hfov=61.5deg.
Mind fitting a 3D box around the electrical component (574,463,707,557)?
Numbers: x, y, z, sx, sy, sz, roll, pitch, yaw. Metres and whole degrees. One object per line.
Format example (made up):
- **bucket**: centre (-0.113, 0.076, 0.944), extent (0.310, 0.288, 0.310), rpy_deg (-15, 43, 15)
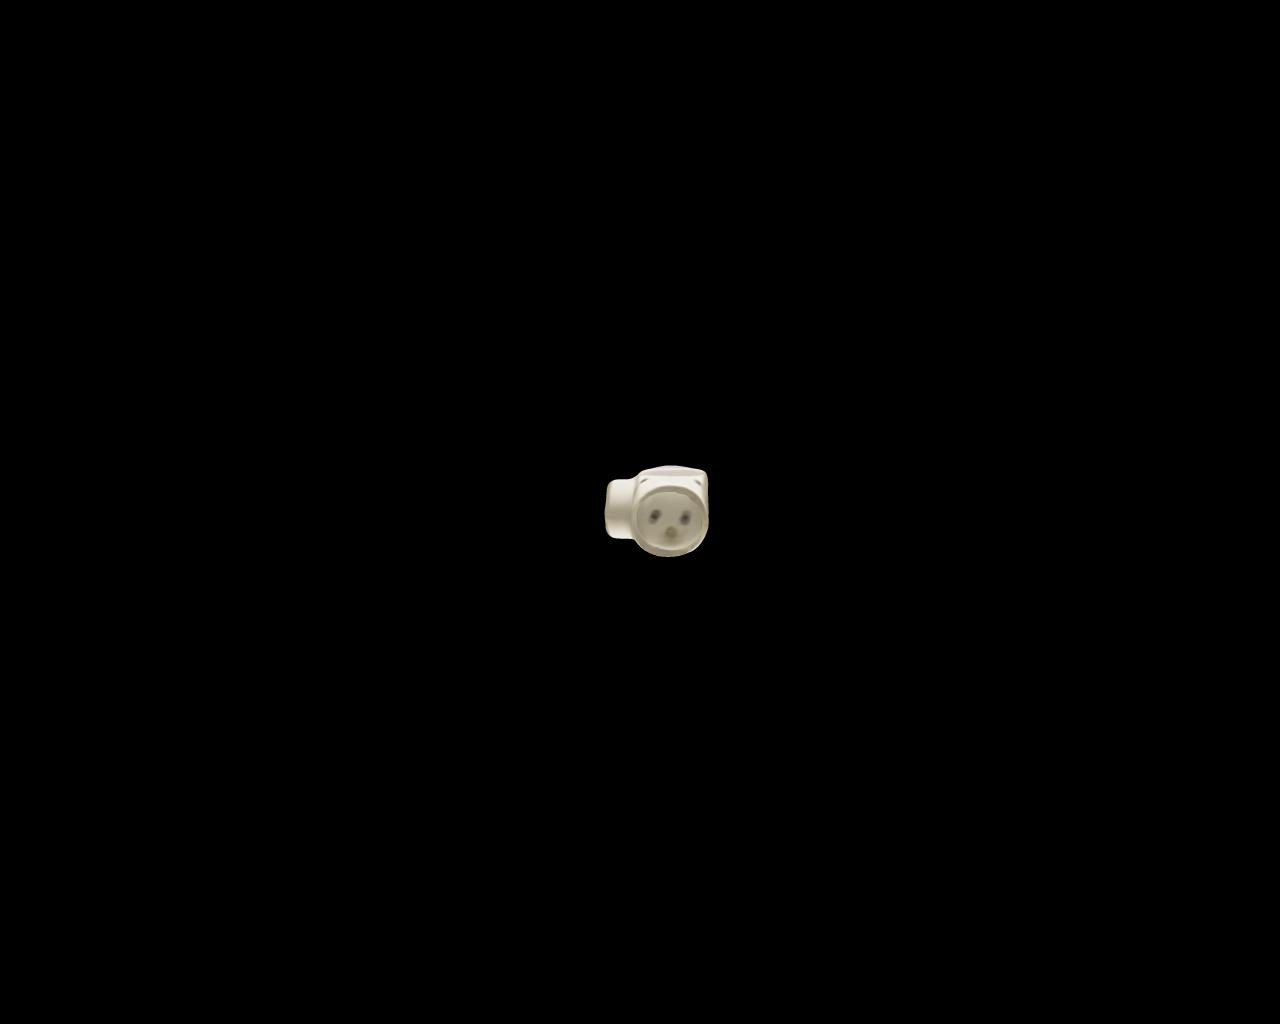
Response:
- **electrical component**: centre (0.001, -0.003, 0.650), extent (0.079, 0.043, 0.077), rpy_deg (1, 11, 4)
